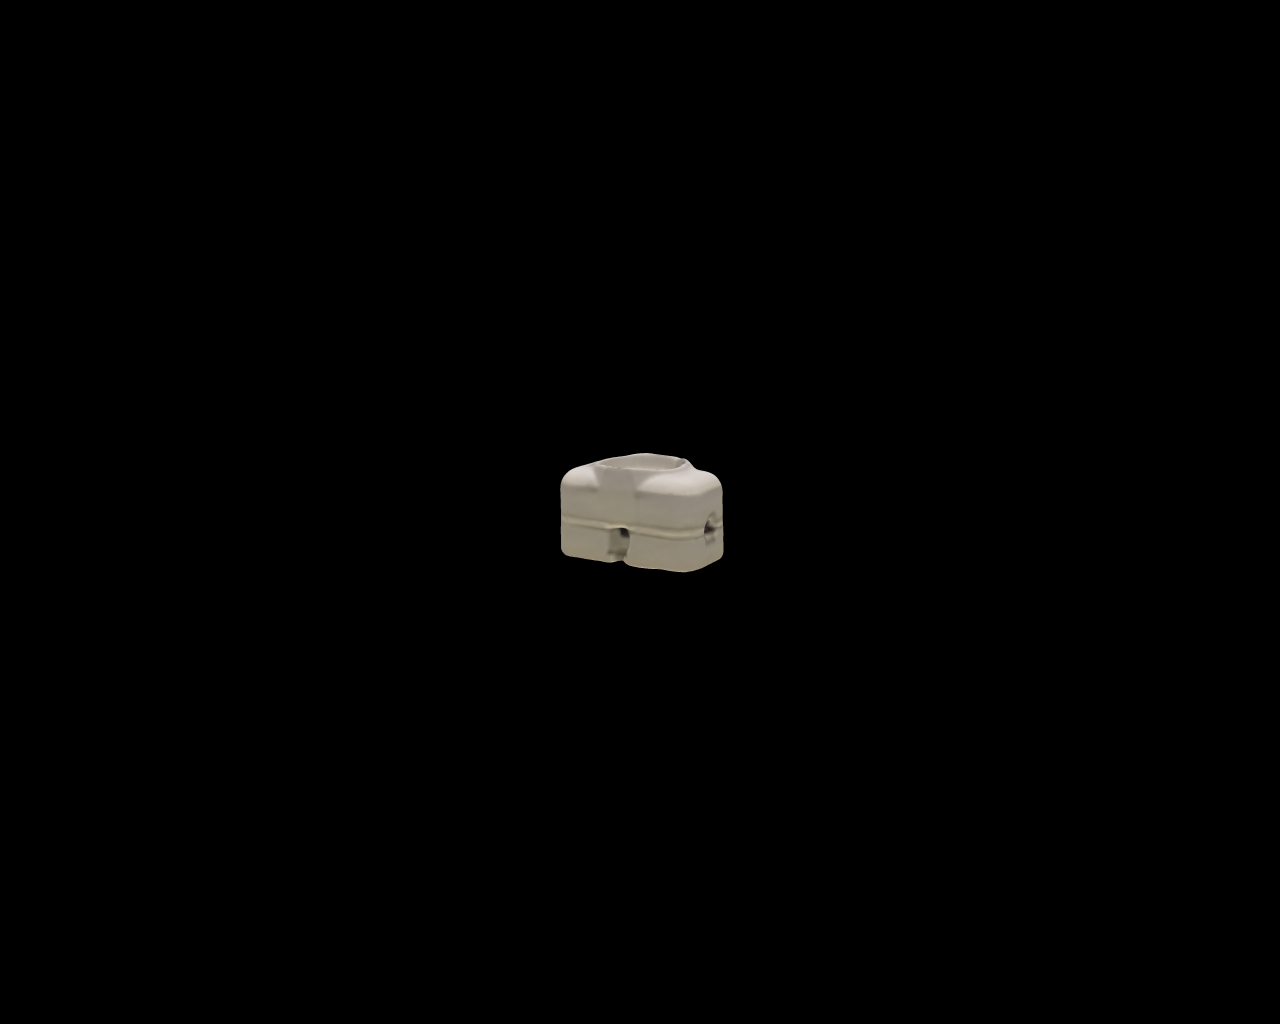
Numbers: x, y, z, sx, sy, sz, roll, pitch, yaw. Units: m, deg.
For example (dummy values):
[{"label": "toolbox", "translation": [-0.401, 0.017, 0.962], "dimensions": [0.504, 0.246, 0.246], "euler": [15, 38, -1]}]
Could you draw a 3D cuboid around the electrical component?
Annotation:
[{"label": "electrical component", "translation": [0.001, -0.003, 0.650], "dimensions": [0.095, 0.059, 0.054], "euler": [8, 15, 30]}]
